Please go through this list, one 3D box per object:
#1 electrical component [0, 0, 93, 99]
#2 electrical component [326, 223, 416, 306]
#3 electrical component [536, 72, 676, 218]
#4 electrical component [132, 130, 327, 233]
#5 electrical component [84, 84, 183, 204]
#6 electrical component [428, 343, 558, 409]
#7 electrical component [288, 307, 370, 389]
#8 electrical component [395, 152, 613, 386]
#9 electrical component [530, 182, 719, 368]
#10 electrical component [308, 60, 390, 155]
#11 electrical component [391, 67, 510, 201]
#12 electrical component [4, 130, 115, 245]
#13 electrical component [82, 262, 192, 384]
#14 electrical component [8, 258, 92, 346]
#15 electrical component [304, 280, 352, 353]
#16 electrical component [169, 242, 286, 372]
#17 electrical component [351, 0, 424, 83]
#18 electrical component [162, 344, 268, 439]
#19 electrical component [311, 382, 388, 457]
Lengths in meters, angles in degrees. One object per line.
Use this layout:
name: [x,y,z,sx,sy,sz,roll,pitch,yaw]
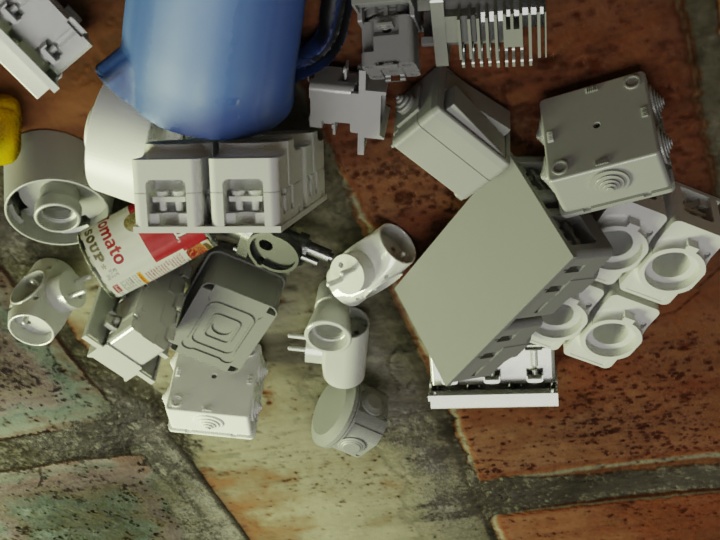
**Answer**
electrical component: [-0.263,-0.198,0.803,0.063,0.078,0.121,-40,123,3]
electrical component: [0.000,0.000,0.963,0.077,0.079,0.044,-39,80,36]
electrical component: [0.187,-0.097,0.823,0.100,0.099,0.048,-14,144,20]
electrical component: [-0.094,-0.072,0.828,0.105,0.186,0.060,0,101,8]
electrical component: [-0.185,-0.108,0.859,0.060,0.108,0.108,13,135,3]
electrical component: [0.129,0.096,1.042,0.121,0.078,0.063,-2,105,10]
electrical component: [-0.032,0.075,1.061,0.079,0.043,0.077,6,135,2]
electrical component: [0.120,0.002,0.913,0.060,0.105,0.186,-5,146,-38]
electrical component: [0.220,0.002,0.943,0.105,0.060,0.186,19,134,-11]
electrical component: [-0.009,-0.136,0.849,0.064,0.042,0.081,6,134,4]
electrical component: [0.071,-0.114,0.847,0.096,0.061,0.061,35,129,-24]
electrical component: [-0.267,-0.070,0.952,0.099,0.064,0.099,-4,143,-3]
electrical component: [-0.200,0.032,0.987,0.063,0.121,0.079,-32,123,30]
electrical component: [-0.288,0.024,1.022,0.079,0.077,0.044,-20,129,24]
electrical component: [-0.026,0.040,1.010,0.044,0.065,0.044,4,134,4]
electrical component: [-0.127,0.036,1.026,0.078,0.057,0.113,23,133,-15]
electrical component: [0.022,-0.173,0.784,0.042,0.063,0.081,-4,175,11]
electrical component: [-0.145,0.117,1.081,0.100,0.099,0.048,5,147,3]
electrical component: [-0.011,0.150,1.109,0.051,0.080,0.080,27,132,-25]
